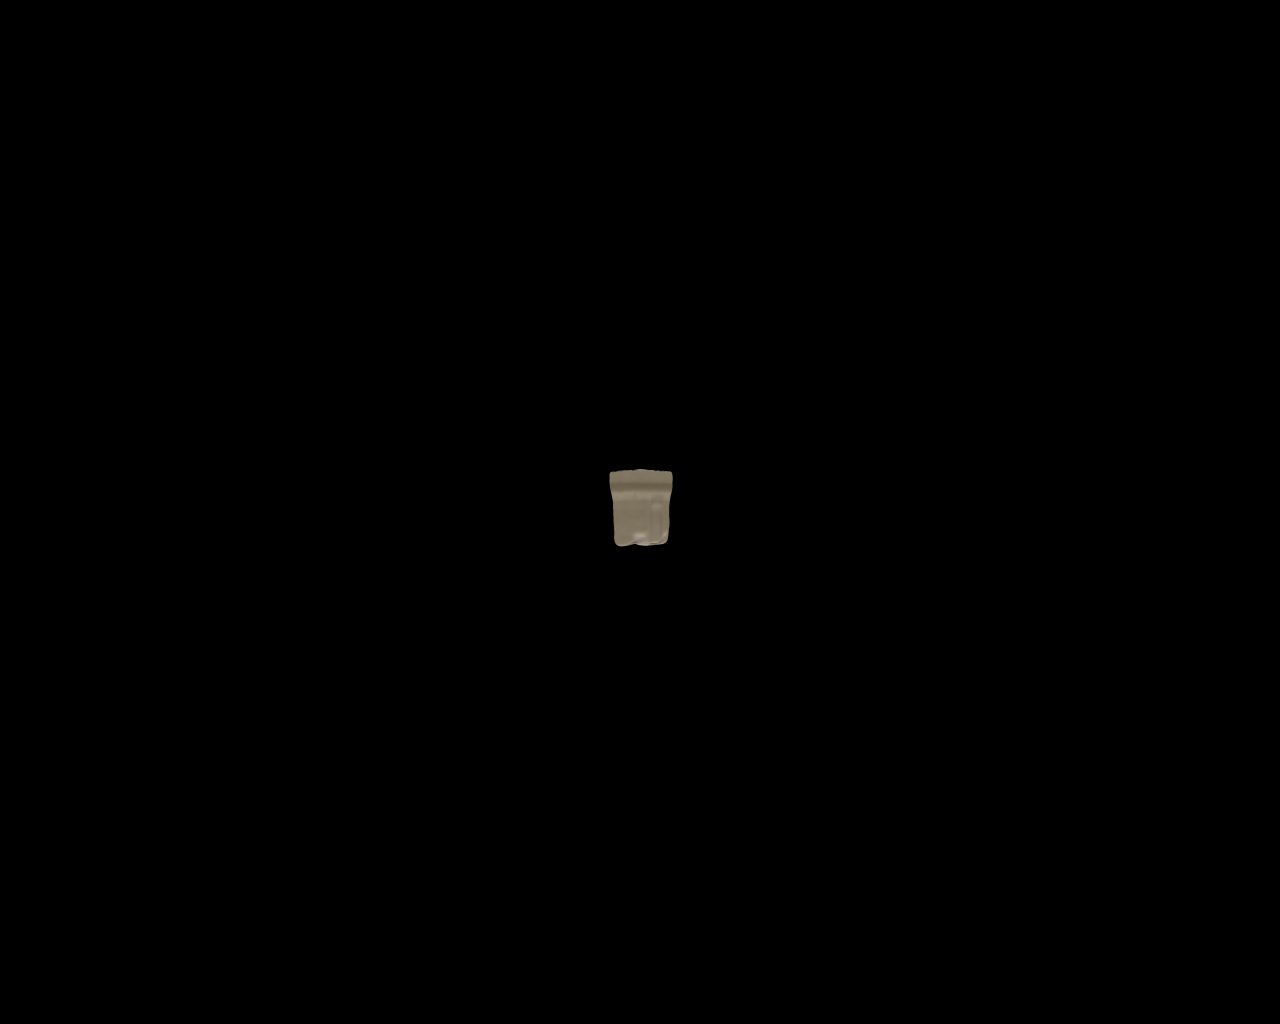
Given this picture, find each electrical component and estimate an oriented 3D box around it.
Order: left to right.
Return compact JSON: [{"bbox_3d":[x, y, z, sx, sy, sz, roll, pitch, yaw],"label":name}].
[{"bbox_3d":[0.001,-0.003,0.650,0.040,0.046,0.040,0,0,0],"label":"electrical component"}]
